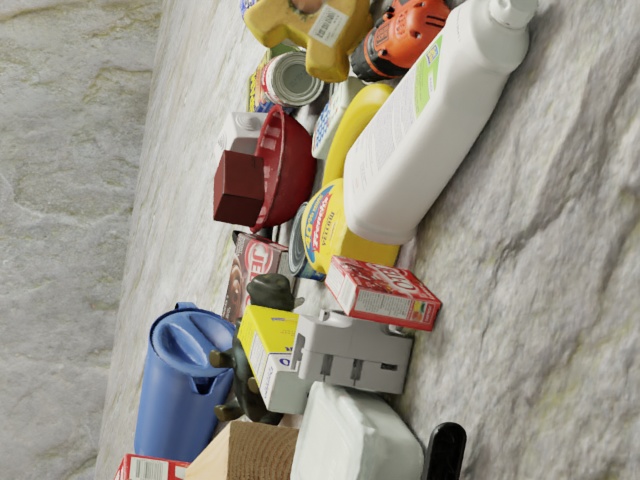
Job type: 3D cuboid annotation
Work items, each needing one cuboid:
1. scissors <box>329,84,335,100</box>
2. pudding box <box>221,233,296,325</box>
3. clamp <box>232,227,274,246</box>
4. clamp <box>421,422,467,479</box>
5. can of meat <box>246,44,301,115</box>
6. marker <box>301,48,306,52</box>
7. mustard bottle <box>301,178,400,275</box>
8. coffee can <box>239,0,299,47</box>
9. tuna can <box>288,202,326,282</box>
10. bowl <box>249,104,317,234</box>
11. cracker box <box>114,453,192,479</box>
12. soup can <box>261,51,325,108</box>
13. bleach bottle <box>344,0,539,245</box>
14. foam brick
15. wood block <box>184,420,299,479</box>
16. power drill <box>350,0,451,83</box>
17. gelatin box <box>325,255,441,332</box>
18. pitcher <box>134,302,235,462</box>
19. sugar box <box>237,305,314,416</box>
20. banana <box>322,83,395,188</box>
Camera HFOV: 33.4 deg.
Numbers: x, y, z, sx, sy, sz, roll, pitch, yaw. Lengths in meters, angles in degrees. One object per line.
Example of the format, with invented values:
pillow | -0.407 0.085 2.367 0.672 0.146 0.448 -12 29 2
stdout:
scissors | 0.015 -0.238 1.285 0.096 0.016 0.202 170 110 -75
pudding box | -0.072 0.056 1.300 0.090 0.039 0.113 21 103 50
clamp | -0.086 0.026 1.423 0.165 0.036 0.210 125 149 -55
clamp | 0.077 0.223 0.728 0.120 0.039 0.172 -94 15 -56
can of meat | -0.060 -0.207 1.455 0.084 0.057 0.102 129 147 -54
marker | -0.006 -0.274 1.376 0.020 0.020 0.121 -106 31 -58
mustard bottle | 0.022 -0.010 1.034 0.192 0.058 0.096 -145 69 -73
coffee can | -0.037 -0.284 1.273 0.140 0.102 0.103 -136 58 -73
tuna can | -0.008 0.001 1.174 0.086 0.033 0.086 -170 90 -74
bowl | -0.044 -0.083 1.313 0.162 0.055 0.162 -170 90 -74
cracker box | -0.187 0.353 1.329 0.214 0.164 0.072 119 156 -46
soup can | -0.034 -0.197 1.316 0.102 0.068 0.068 -143 64 -78
bleach bottle | 0.095 -0.100 0.836 0.251 0.068 0.102 126 149 -52
foam brick | -0.098 -0.062 1.290 0.051 0.053 0.078 115 160 -43
wood block | -0.084 0.271 1.158 0.206 0.090 0.090 128 149 -58
power drill | 0.081 -0.245 0.989 0.185 0.057 0.187 173 104 -71
gelatin box | 0.050 0.042 0.876 0.089 0.073 0.030 -127 51 -70
pitcher | -0.198 0.217 1.534 0.149 0.145 0.243 -43 -22 -50
sugar box | -0.019 0.116 1.031 0.176 0.093 0.048 -135 57 -70
banana | 0.038 -0.100 1.076 0.198 0.037 0.069 124 153 -54
